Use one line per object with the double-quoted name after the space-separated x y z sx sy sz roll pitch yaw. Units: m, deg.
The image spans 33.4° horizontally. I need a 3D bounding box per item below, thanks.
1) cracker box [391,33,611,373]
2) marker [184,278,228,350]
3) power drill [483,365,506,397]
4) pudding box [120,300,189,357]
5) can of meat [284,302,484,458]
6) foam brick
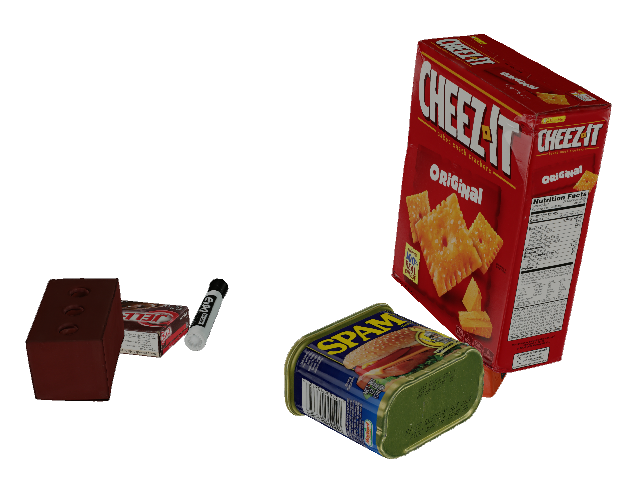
0.128 -0.030 0.820 0.072 0.214 0.164 -10 31 -24 "cracker box"
-0.105 0.067 0.997 0.020 0.020 0.121 0 22 6 "marker"
0.171 0.059 1.063 0.057 0.188 0.184 18 29 19 "power drill"
-0.226 0.105 1.285 0.114 0.039 0.090 2 15 15 "pudding box"
0.042 0.088 0.677 0.101 0.057 0.084 -20 30 -40 "can of meat"
-0.170 0.069 0.749 0.053 0.051 0.078 0 31 -1 "foam brick"
